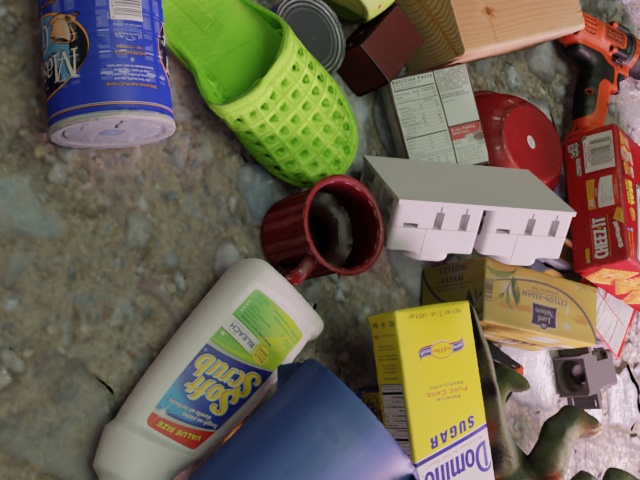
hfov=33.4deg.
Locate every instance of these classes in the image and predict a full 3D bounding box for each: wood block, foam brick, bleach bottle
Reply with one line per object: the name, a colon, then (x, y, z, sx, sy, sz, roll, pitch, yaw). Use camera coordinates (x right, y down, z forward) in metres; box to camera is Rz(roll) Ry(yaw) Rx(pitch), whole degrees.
wood block: (0.186, -0.250, 1.175, 0.205, 0.090, 0.091, -18, 93, -38)
foam brick: (0.059, -0.194, 1.092, 0.051, 0.053, 0.078, 49, 55, -17)
bleach bottle: (-0.103, 0.136, 0.900, 0.102, 0.068, 0.250, 48, 59, -21)

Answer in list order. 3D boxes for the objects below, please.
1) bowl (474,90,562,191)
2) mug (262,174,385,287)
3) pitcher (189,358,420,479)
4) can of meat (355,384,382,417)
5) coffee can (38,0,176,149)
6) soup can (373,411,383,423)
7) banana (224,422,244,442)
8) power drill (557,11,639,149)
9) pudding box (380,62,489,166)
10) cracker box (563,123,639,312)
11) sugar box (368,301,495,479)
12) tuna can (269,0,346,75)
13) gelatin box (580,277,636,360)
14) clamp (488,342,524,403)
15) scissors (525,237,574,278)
bowl: (0.216, -0.099, 1.180, 0.161, 0.055, 0.162, 12, 68, -32)
mug: (-0.006, 0.001, 0.985, 0.093, 0.082, 0.117, 46, 57, -20)
pitcher: (-0.042, 0.224, 0.829, 0.242, 0.149, 0.145, -42, 108, -12)
can of meat: (0.074, 0.184, 1.006, 0.057, 0.084, 0.102, 13, 73, -35)
coffee can: (-0.176, -0.154, 0.877, 0.102, 0.103, 0.140, -1, 81, -37)
soup can: (0.002, 0.180, 0.965, 0.102, 0.069, 0.068, 18, 71, -32)
banana: (-0.082, 0.255, 0.906, 0.069, 0.037, 0.197, 35, 62, -27)
power drill: (0.360, -0.174, 1.311, 0.184, 0.057, 0.187, 17, 68, -30)
pudding box: (0.120, -0.121, 1.112, 0.090, 0.039, 0.113, -14, 87, -10)
cracker box: (0.358, -0.015, 1.226, 0.213, 0.072, 0.164, 26, 56, -48)
sugar box: (0.101, 0.147, 0.951, 0.093, 0.048, 0.176, -6, 83, -36)
tuna can: (-0.018, -0.196, 1.047, 0.085, 0.034, 0.086, 8, 76, -35)
gelatin box: (0.328, 0.085, 1.245, 0.089, 0.030, 0.073, 47, 57, -30)
clamp: (0.146, 0.154, 1.095, 0.171, 0.039, 0.120, 9, 77, -35)
scissors: (0.223, 0.023, 1.194, 0.201, 0.016, 0.096, 10, 75, -35)
